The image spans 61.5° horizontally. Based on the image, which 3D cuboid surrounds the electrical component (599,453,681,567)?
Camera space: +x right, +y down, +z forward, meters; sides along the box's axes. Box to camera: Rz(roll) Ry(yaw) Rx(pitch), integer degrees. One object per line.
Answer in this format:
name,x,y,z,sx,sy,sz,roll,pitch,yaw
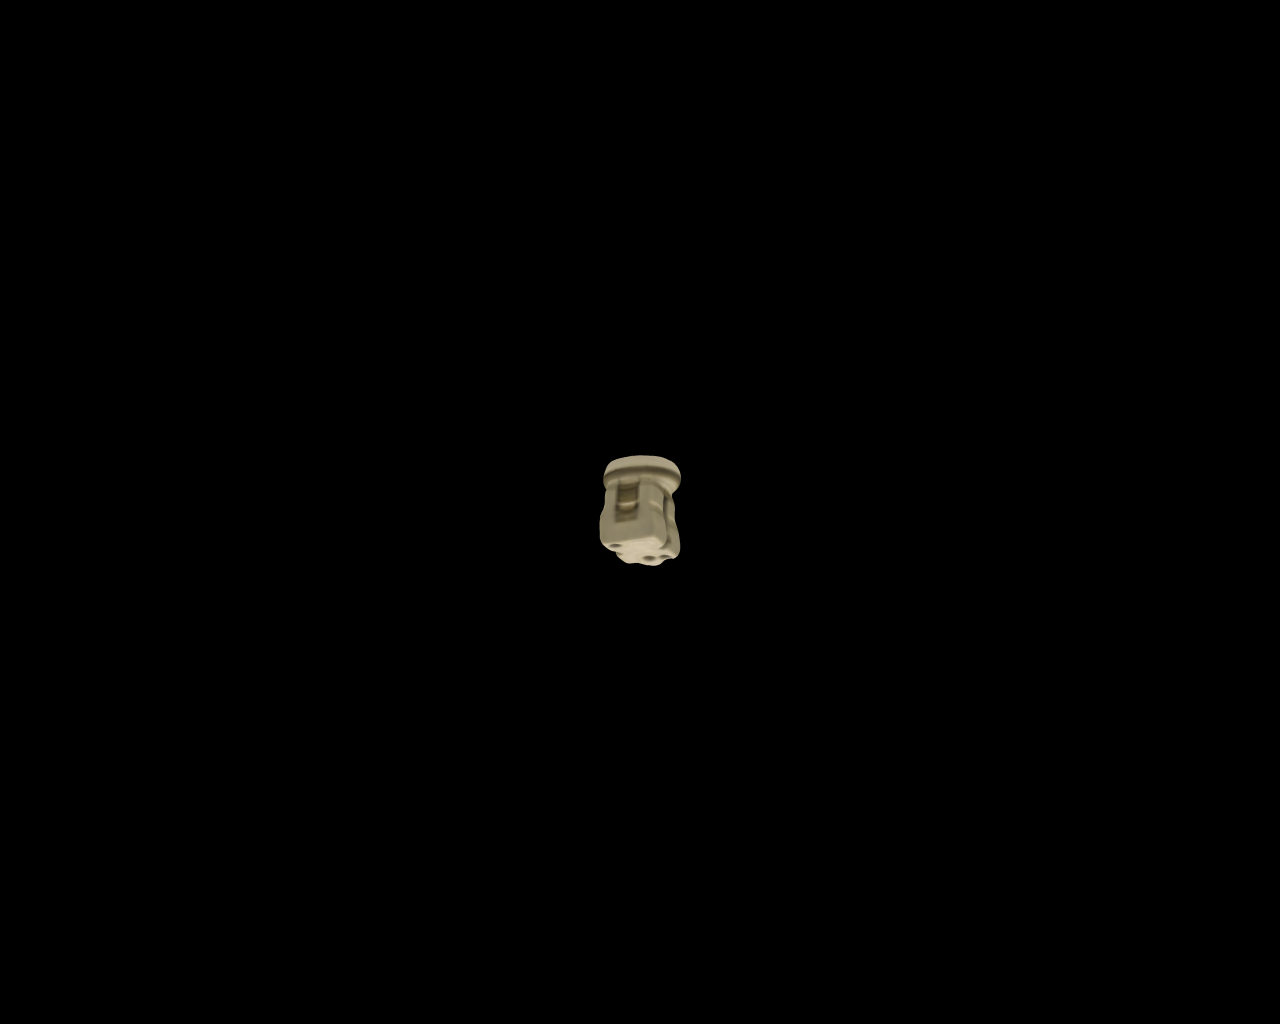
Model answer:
electrical component,0.001,-0.003,0.650,0.048,0.055,0.066,-7,-21,18
